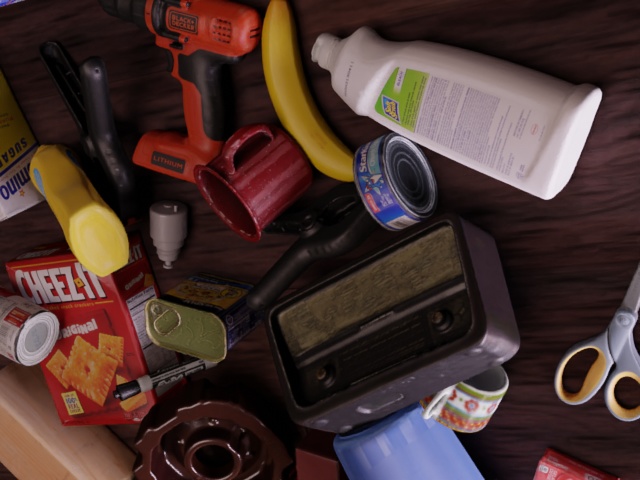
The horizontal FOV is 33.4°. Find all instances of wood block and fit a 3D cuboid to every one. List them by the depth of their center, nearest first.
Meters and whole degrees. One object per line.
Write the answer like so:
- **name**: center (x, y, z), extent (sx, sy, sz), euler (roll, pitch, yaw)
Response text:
- **wood block**: center (-0.336, 0.254, 1.337), extent (0.206, 0.090, 0.091), euler (42, 125, 8)

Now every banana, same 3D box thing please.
- **banana**: center (-0.010, -0.130, 1.008), extent (0.070, 0.037, 0.198), euler (-30, 96, 19)

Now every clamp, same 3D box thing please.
- **clamp**: center (-0.007, 0.001, 1.022), extent (0.172, 0.120, 0.039), euler (-22, 139, 34)
- **clamp**: center (-0.237, -0.113, 1.129), extent (0.165, 0.036, 0.210), euler (36, 146, 52)

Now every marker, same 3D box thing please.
- **marker**: center (-0.171, 0.150, 1.179), extent (0.020, 0.121, 0.020), euler (45, 145, 44)

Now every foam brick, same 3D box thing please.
- **foam brick**: center (0.014, 0.228, 1.124), extent (0.051, 0.078, 0.053), euler (10, 116, 25)

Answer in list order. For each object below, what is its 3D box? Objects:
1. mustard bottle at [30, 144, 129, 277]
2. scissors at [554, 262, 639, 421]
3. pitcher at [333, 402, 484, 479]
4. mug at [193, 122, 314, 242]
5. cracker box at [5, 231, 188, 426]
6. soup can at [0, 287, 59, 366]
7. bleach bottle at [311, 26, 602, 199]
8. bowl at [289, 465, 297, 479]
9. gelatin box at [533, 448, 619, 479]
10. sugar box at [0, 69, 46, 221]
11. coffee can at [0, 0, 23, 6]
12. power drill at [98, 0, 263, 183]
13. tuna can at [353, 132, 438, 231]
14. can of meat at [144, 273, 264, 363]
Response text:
- **mustard bottle**: center (-0.268, -0.049, 1.146), extent (0.192, 0.058, 0.096), euler (49, 165, 43)
- **scissors**: center (0.281, 0.085, 0.940), extent (0.096, 0.016, 0.202), euler (38, 125, 9)
- **pitcher**: center (0.111, 0.276, 1.063), extent (0.149, 0.144, 0.243), euler (-28, 94, 26)
- **mug**: center (-0.063, -0.066, 1.013), extent (0.093, 0.081, 0.117), euler (36, 157, 31)
- **cracker box**: center (-0.257, 0.108, 1.236), extent (0.164, 0.072, 0.214), euler (-7, 106, 33)
- **soup can**: center (-0.355, 0.093, 1.205), extent (0.102, 0.068, 0.068), euler (21, 121, 26)
- **bleach bottle**: center (0.106, -0.129, 0.921), extent (0.251, 0.068, 0.103), euler (27, 122, 21)
- **bowl**: center (0.013, 0.323, 1.182), extent (0.162, 0.055, 0.162), euler (13, 118, 26)
- **gelatin box**: center (0.239, 0.254, 1.032), extent (0.073, 0.030, 0.089), euler (23, 121, 20)
- **sugar box**: center (-0.368, -0.113, 1.191), extent (0.048, 0.093, 0.176), euler (-21, 100, 36)
- **coffee can**: center (-0.305, -0.285, 1.046), extent (0.103, 0.140, 0.103), euler (13, 117, 26)
- **power drill**: center (-0.146, -0.160, 1.059), extent (0.185, 0.057, 0.188), euler (20, 121, 26)
- **tuna can**: center (0.069, -0.053, 0.961), extent (0.034, 0.086, 0.086), euler (-23, 98, 35)
- **can of meat**: center (-0.121, 0.079, 1.134), extent (0.102, 0.083, 0.057), euler (12, 117, 26)
